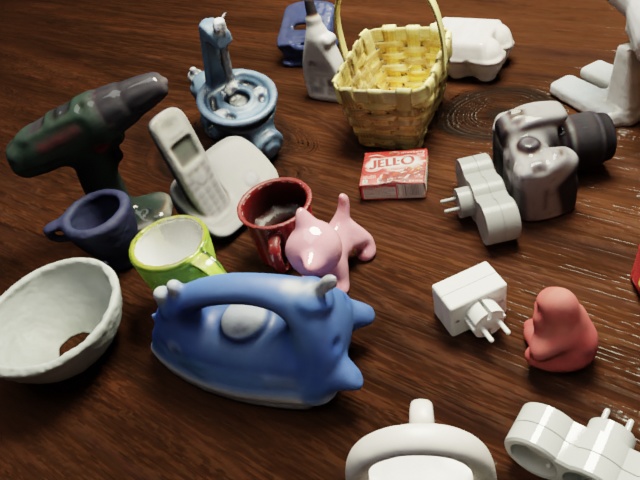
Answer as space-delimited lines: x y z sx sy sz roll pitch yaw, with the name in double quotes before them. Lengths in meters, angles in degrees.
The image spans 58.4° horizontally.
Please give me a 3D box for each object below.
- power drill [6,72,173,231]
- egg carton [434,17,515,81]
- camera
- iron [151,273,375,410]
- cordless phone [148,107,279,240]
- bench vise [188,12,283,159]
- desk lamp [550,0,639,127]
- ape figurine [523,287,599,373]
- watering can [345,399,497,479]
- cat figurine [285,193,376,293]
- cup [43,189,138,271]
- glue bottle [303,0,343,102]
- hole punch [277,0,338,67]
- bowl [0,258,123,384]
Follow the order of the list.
"power drill" -0.283 -0.107 0.779 0.229 0.209 0.075 -17 43 -1
"egg carton" 0.237 -0.315 0.943 0.149 0.069 0.107 14 51 28
"camera" 0.289 -0.113 0.698 0.136 0.101 0.143 -11 44 6
"iron" -0.082 0.081 0.578 0.257 0.142 0.118 0 45 16
"cordless phone" -0.140 -0.107 0.754 0.093 0.185 0.148 17 53 30
"bench vise" -0.158 -0.236 0.866 0.206 0.220 0.122 18 53 30
"desk lamp" 0.402 -0.255 0.729 0.118 0.214 0.202 -27 44 -11
"ape figurine" 0.219 0.077 0.531 0.078 0.092 0.075 -41 49 -24
"watering can" 0.074 0.187 0.386 0.101 0.194 0.172 -21 43 -5
"cat figurine" 0.006 0.002 0.650 0.067 0.118 0.128 14 51 28
"cup" -0.290 -0.002 0.756 0.117 0.095 0.091 -16 43 0
"glue bottle" 0.001 -0.308 0.929 0.077 0.173 0.037 17 52 30
"hole punch" -0.022 -0.388 1.076 0.108 0.091 0.101 5 47 20
"bowl" -0.299 0.104 0.665 0.167 0.075 0.167 -8 44 8
